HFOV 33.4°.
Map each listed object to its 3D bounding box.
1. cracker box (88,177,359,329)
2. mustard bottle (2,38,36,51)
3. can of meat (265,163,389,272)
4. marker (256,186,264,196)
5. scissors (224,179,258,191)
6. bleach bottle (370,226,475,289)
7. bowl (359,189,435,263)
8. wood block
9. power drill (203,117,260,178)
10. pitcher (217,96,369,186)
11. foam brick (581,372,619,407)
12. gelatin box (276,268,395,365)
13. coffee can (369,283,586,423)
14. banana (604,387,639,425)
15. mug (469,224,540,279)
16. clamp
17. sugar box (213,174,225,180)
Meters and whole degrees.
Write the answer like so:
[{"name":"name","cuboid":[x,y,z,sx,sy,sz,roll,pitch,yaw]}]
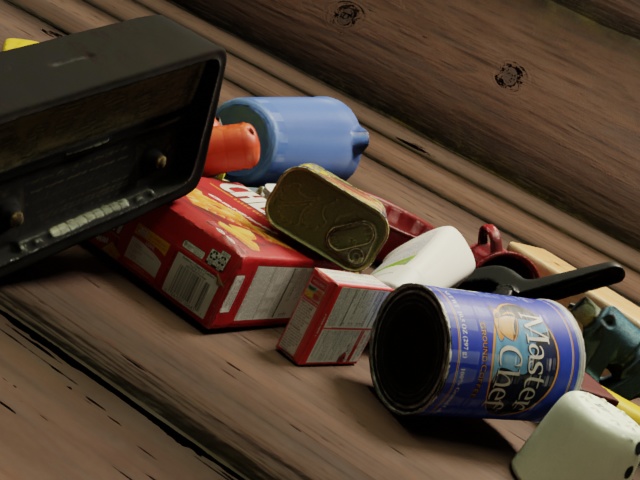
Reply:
[{"name":"cracker box","cuboid":[-0.082,0.003,0.913,0.164,0.072,0.213,33,13,25]},{"name":"mustard bottle","cuboid":[-0.247,-0.164,1.151,0.191,0.058,0.096,6,48,-14]},{"name":"can of meat","cuboid":[0.009,-0.023,0.914,0.102,0.057,0.084,31,10,0]},{"name":"marker","cuboid":[-0.024,-0.027,1.240,0.121,0.020,0.020,30,10,-27]},{"name":"scissors","cuboid":[-0.070,-0.046,1.273,0.201,0.016,0.096,11,21,-49]},{"name":"bleach bottle","cuboid":[0.077,0.048,1.034,0.068,0.103,0.250,60,23,1]},{"name":"bowl","cuboid":[0.077,-0.010,1.327,0.162,0.055,0.162,25,12,-6]},{"name":"wood block","cuboid":[0.312,0.092,1.307,0.090,0.090,0.206,11,20,-48]},{"name":"power drill","cuboid":[-0.159,-0.087,1.073,0.184,0.057,0.188,-7,12,-8]},{"name":"pitcher","cuboid":[-0.058,-0.128,1.419,0.145,0.149,0.242,46,21,16]},{"name":"foam brick","cuboid":[0.226,0.146,0.994,0.051,0.053,0.078,19,16,-31]},{"name":"gelatin box","cuboid":[0.013,0.062,0.858,0.030,0.073,0.089,34,15,32]},{"name":"coffee can","cuboid":[0.125,0.092,0.850,0.140,0.103,0.103,8,20,-31]},{"name":"banana","cuboid":[0.288,0.167,1.068,0.198,0.037,0.069,30,13,17]},{"name":"mug","cuboid":[0.202,0.038,1.264,0.093,0.117,0.081,-11,15,-8]},{"name":"clamp","cuboid":[0.211,0.064,1.145,0.210,0.164,0.036,19,-37,50]},{"name":"sugar box","cuboid":[-0.187,-0.120,1.229,0.176,0.048,0.093,20,13,-5]}]
